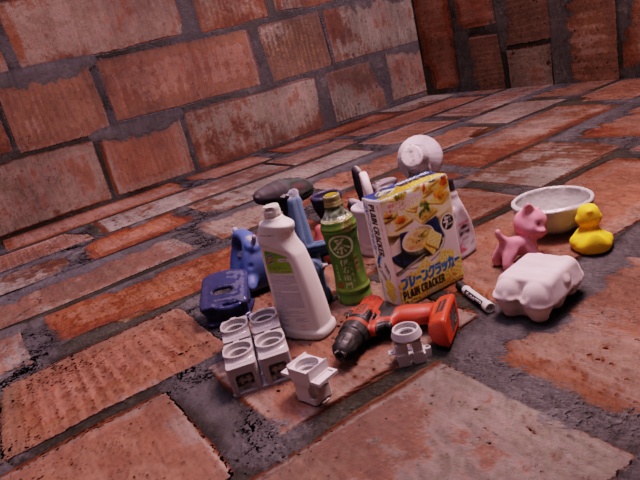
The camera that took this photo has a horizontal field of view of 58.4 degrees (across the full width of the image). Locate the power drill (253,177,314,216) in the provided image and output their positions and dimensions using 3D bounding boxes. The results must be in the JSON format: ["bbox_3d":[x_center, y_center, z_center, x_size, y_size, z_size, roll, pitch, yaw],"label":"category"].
[{"bbox_3d":[-0.075,-0.059,1.441,0.075,0.209,0.230,-4,21,28],"label":"power drill"}]

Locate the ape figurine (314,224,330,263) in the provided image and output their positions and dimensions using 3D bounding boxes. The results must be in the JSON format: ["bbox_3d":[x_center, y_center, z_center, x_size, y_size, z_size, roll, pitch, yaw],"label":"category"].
[{"bbox_3d":[0.013,0.005,1.375,0.077,0.092,0.076,-2,22,31],"label":"ape figurine"}]

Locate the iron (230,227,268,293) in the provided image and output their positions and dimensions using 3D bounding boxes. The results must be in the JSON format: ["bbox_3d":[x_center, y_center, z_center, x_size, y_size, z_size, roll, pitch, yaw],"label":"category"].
[{"bbox_3d":[-0.173,0.032,1.356,0.119,0.141,0.257,-22,20,-20],"label":"iron"}]

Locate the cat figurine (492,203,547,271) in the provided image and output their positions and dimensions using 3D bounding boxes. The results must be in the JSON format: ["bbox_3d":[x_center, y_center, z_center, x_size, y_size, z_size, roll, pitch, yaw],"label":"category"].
[{"bbox_3d":[0.391,-0.014,1.111,0.128,0.118,0.067,-20,19,-16],"label":"cat figurine"}]

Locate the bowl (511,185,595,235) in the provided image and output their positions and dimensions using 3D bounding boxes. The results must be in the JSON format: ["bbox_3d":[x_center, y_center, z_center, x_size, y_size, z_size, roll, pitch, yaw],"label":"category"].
[{"bbox_3d":[0.497,-0.056,1.222,0.167,0.075,0.167,-13,19,5],"label":"bowl"}]

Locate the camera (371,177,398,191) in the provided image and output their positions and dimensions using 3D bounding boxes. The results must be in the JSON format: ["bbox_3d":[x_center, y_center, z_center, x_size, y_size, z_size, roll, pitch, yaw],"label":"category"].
[{"bbox_3d":[0.215,-0.125,1.586,0.137,0.101,0.143,-18,19,-11],"label":"camera"}]

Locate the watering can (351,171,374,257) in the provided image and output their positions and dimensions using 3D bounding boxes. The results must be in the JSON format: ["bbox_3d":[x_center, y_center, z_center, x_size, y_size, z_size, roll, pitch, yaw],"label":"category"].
[{"bbox_3d":[0.131,-0.070,1.343,0.173,0.194,0.100,-20,19,-16],"label":"watering can"}]

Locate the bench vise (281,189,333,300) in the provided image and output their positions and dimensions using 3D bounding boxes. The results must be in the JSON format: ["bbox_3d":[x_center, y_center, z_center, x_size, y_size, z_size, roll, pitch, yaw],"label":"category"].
[{"bbox_3d":[-0.021,0.008,1.188,0.121,0.220,0.207,-19,19,-13],"label":"bench vise"}]

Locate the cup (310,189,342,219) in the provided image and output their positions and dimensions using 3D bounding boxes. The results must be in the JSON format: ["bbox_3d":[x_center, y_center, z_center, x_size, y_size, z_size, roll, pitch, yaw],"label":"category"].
[{"bbox_3d":[0.031,-0.086,1.620,0.092,0.095,0.117,-21,20,-18],"label":"cup"}]

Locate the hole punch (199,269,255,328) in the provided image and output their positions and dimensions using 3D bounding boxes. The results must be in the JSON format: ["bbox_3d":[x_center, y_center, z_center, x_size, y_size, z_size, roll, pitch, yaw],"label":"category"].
[{"bbox_3d":[-0.194,0.120,1.197,0.108,0.091,0.101,-13,19,5],"label":"hole punch"}]

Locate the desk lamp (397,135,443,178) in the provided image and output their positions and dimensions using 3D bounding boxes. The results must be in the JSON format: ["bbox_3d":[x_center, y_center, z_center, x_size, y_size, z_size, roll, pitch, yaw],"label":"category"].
[{"bbox_3d":[0.256,-0.153,1.460,0.117,0.214,0.203,-8,20,18],"label":"desk lamp"}]

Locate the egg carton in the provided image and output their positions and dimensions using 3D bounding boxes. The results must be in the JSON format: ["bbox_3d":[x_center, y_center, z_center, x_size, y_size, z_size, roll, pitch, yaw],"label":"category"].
[{"bbox_3d":[0.363,0.075,0.950,0.151,0.069,0.107,-29,24,-37],"label":"egg carton"}]

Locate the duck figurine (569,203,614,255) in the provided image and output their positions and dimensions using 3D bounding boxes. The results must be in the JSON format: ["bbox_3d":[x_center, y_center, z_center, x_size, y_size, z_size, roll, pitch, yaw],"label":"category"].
[{"bbox_3d":[0.519,-0.026,1.101,0.077,0.086,0.104,-9,19,17],"label":"duck figurine"}]

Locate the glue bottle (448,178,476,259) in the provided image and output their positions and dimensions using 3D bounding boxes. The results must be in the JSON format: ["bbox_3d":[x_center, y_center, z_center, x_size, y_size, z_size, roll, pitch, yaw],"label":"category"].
[{"bbox_3d":[0.284,-0.047,1.196,0.037,0.173,0.078,6,28,46],"label":"glue bottle"}]

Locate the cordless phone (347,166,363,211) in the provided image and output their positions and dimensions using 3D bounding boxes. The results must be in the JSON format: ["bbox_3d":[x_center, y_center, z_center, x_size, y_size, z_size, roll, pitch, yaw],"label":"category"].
[{"bbox_3d":[0.114,-0.112,1.492,0.094,0.185,0.147,-17,19,-7],"label":"cordless phone"}]
